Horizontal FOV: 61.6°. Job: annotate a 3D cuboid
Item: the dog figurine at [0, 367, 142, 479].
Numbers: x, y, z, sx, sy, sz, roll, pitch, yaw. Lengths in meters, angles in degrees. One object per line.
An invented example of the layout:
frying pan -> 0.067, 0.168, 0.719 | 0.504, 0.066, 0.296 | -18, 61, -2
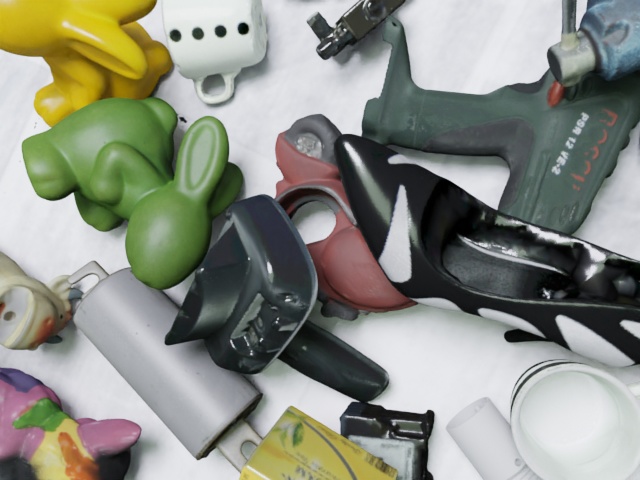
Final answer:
dog figurine -> -0.269, 0.164, 0.462 | 0.219, 0.191, 0.108 | 9, 56, 22

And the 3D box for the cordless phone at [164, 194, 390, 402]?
cordless phone -> -0.013, 0.064, 0.417 | 0.184, 0.089, 0.146 | 30, 134, -6

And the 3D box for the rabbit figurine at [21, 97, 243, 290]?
rabbit figurine -> -0.144, -0.037, 0.475 | 0.159, 0.121, 0.170 | -33, 66, -11

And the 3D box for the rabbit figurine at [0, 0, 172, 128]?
rabbit figurine -> -0.219, -0.171, 0.471 | 0.163, 0.173, 0.122 | 4, 84, 18

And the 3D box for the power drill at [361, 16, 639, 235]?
power drill -> 0.147, -0.119, 0.432 | 0.207, 0.086, 0.232 | 16, 93, 6

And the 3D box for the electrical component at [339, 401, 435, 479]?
electrical component -> 0.036, 0.177, 0.448 | 0.119, 0.047, 0.074 | -2, 85, 14

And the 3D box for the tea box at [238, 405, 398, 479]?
tea box -> -0.019, 0.221, 0.411 | 0.098, 0.068, 0.169 | 26, 123, 15

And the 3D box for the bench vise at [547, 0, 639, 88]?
bench vise -> 0.265, -0.110, 0.305 | 0.224, 0.128, 0.241 | -19, 66, 2

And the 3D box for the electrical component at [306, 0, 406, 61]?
electrical component -> 0.034, -0.202, 0.467 | 0.102, 0.078, 0.045 | -37, 103, 14

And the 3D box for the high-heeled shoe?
high-heeled shoe -> 0.129, 0.001, 0.353 | 0.248, 0.145, 0.086 | 42, 53, -18

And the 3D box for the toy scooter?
toy scooter -> -0.001, -0.001, 0.456 | 0.135, 0.075, 0.184 | -38, 81, 17

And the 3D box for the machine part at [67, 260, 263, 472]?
machine part -> -0.135, 0.106, 0.480 | 0.243, 0.079, 0.079 | 43, 96, 13

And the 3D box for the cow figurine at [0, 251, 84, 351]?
cow figurine -> -0.323, 0.045, 0.518 | 0.195, 0.127, 0.085 | 27, 92, 28
